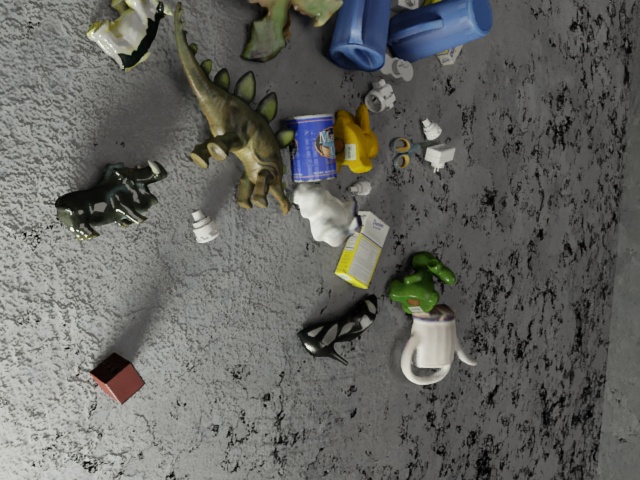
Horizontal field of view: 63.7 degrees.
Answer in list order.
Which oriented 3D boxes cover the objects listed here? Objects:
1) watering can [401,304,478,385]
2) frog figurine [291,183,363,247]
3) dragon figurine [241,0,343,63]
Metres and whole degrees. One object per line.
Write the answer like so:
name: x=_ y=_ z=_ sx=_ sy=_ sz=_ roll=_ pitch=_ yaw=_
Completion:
watering can: x=0.357 y=0.296 z=1.503 sx=0.348 sy=0.104 sz=0.224 roll=1 pitch=93 yaw=-41
frog figurine: x=0.004 y=-0.059 z=1.168 sx=0.159 sy=0.120 sz=0.140 roll=15 pitch=58 yaw=-16
dragon figurine: x=-0.127 y=-0.477 z=1.023 sx=0.414 sy=0.123 sz=0.238 roll=-23 pitch=117 yaw=-30
